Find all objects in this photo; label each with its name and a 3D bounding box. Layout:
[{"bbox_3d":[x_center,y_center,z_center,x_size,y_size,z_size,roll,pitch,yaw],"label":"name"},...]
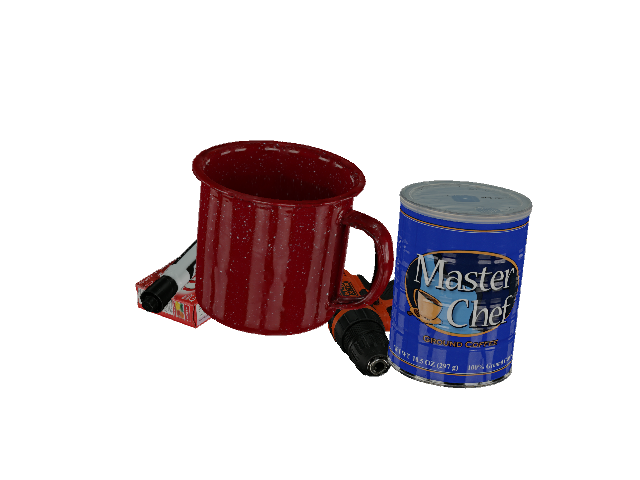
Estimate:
[{"bbox_3d":[-0.121,0.044,1.026,0.073,0.030,0.089,17,32,30],"label":"gelatin box"},{"bbox_3d":[0.109,0.032,0.849,0.103,0.140,0.103,3,17,-1],"label":"coffee can"},{"bbox_3d":[-0.015,0.002,0.579,0.117,0.081,0.093,16,25,20],"label":"mug"},{"bbox_3d":[0.099,0.074,1.122,0.187,0.057,0.184,-7,29,-13],"label":"power drill"},{"bbox_3d":[-0.092,0.014,0.771,0.020,0.020,0.121,0,31,30],"label":"marker"}]
